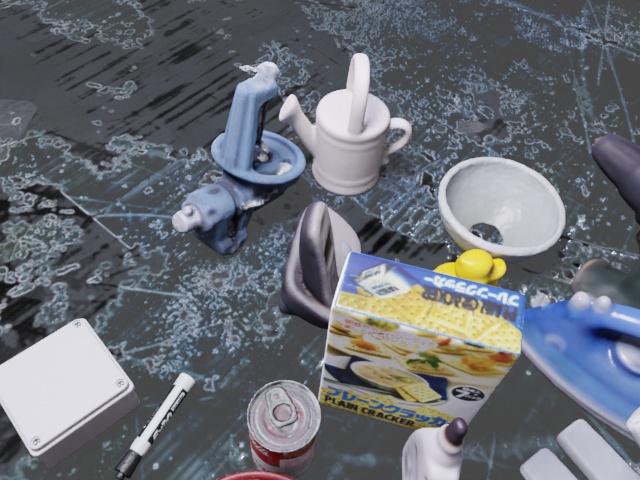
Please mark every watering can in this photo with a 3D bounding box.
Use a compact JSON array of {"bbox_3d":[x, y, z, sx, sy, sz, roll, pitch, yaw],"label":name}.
[{"bbox_3d":[0.036,-0.158,0.775,0.173,0.194,0.100,-13,55,-14],"label":"watering can"}]

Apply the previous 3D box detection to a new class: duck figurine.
[{"bbox_3d":[0.177,0.046,0.701,0.104,0.086,0.077,-4,54,-8],"label":"duck figurine"}]

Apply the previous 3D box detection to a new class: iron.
[{"bbox_3d":[0.338,0.121,0.622,0.257,0.141,0.119,29,56,17],"label":"iron"}]

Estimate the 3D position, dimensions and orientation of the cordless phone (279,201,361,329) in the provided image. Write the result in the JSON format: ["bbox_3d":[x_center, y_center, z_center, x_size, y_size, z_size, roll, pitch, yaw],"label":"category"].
[{"bbox_3d":[0.006,0.002,0.657,0.094,0.185,0.147,8,53,2],"label":"cordless phone"}]

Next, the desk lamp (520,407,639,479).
[{"bbox_3d":[0.305,0.231,0.492,0.118,0.213,0.202,-28,60,-23],"label":"desk lamp"}]

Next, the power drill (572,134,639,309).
[{"bbox_3d":[0.385,0.007,0.670,0.229,0.208,0.076,37,59,21],"label":"power drill"}]

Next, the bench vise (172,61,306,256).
[{"bbox_3d":[-0.088,-0.091,0.698,0.121,0.220,0.207,17,54,9],"label":"bench vise"}]

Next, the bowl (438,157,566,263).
[{"bbox_3d":[0.233,-0.029,0.768,0.167,0.075,0.167,2,53,-3],"label":"bowl"}]

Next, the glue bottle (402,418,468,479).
[{"bbox_3d":[0.107,0.200,0.524,0.037,0.173,0.078,5,53,0],"label":"glue bottle"}]
